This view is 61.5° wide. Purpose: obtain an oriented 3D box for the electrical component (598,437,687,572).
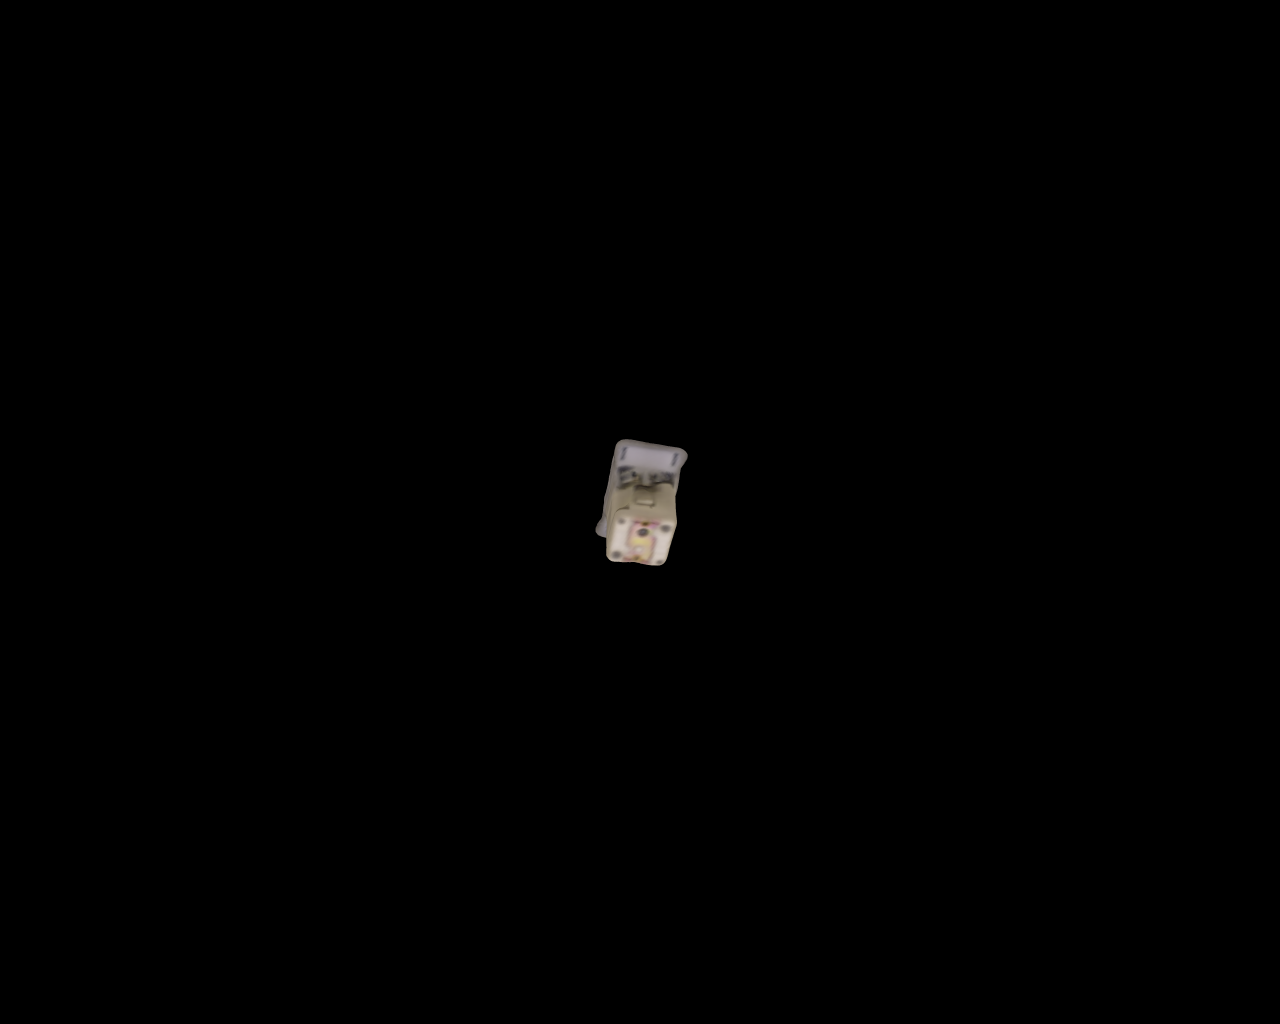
[{"bbox_3d":[0.001,-0.003,0.650,0.042,0.080,0.064,7,43,-7],"label":"electrical component"}]
